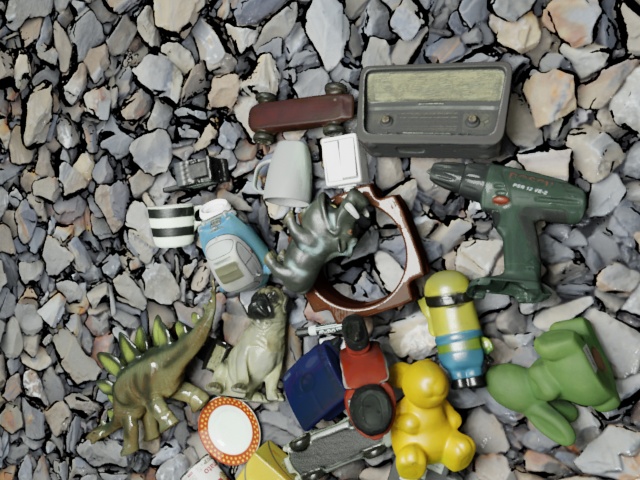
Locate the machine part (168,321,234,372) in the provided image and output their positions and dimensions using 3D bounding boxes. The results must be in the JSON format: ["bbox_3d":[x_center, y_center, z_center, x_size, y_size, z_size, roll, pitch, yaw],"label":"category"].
[{"bbox_3d":[-0.228,0.199,1.017,0.139,0.039,0.084,25,107,16],"label":"machine part"}]

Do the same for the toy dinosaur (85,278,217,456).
[{"bbox_3d":[-0.307,0.251,0.990,0.471,0.105,0.198,-39,83,23],"label":"toy dinosaur"}]

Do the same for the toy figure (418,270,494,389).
[{"bbox_3d":[0.211,0.134,0.819,0.082,0.089,0.180,-4,71,-14],"label":"toy figure"}]

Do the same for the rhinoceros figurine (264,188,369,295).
[{"bbox_3d":[-0.002,-0.002,0.822,0.112,0.073,0.190,40,104,16],"label":"rhinoceros figurine"}]

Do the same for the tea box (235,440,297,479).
[{"bbox_3d":[-0.063,0.451,0.946,0.170,0.068,0.098,34,102,17],"label":"tea box"}]

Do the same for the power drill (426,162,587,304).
[{"bbox_3d":[0.263,-0.015,0.793,0.232,0.085,0.207,7,64,13],"label":"power drill"}]

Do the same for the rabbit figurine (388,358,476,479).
[{"bbox_3d":[0.163,0.247,0.816,0.122,0.162,0.173,-7,122,1],"label":"rabbit figurine"}]

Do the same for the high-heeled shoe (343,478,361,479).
[{"bbox_3d":[0.092,0.452,0.843,0.249,0.086,0.145,-25,110,33],"label":"high-heeled shoe"}]

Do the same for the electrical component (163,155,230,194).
[{"bbox_3d":[-0.235,-0.119,0.994,0.119,0.075,0.047,-9,89,22],"label":"electrical component"}]

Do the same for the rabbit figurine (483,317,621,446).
[{"bbox_3d":[0.334,0.209,0.793,0.170,0.121,0.159,-30,88,36],"label":"rabbit figurine"}]

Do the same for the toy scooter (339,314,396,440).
[{"bbox_3d":[0.069,0.207,0.828,0.075,0.135,0.184,-11,76,1],"label":"toy scooter"}]

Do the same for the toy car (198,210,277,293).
[{"bbox_3d":[-0.143,0.033,0.922,0.109,0.103,0.161,-21,120,12],"label":"toy car"}]

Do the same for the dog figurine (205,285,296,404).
[{"bbox_3d":[-0.121,0.186,0.962,0.172,0.121,0.190,-16,56,41],"label":"dog figurine"}]

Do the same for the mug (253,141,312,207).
[{"bbox_3d":[-0.061,-0.116,0.933,0.110,0.080,0.107,6,82,25],"label":"mug"}]

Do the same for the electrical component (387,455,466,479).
[{"bbox_3d":[0.169,0.391,0.867,0.115,0.058,0.134,20,98,16],"label":"electrical component"}]

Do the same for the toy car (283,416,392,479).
[{"bbox_3d":[0.032,0.346,0.910,0.202,0.056,0.073,-25,82,11],"label":"toy car"}]

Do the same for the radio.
[{"bbox_3d":[0.173,-0.197,0.833,0.230,0.073,0.131,4,80,21],"label":"radio"}]

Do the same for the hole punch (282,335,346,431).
[{"bbox_3d":[-0.001,0.246,0.911,0.142,0.092,0.116,-46,73,18],"label":"hole punch"}]

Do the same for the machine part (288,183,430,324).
[{"bbox_3d":[0.064,0.023,0.882,0.201,0.087,0.201,-22,82,18],"label":"machine part"}]

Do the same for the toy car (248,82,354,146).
[{"bbox_3d":[-0.033,-0.216,0.929,0.202,0.053,0.089,-2,80,23],"label":"toy car"}]
